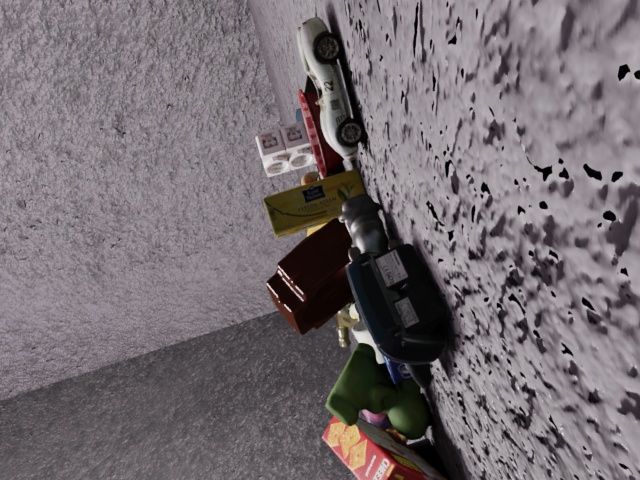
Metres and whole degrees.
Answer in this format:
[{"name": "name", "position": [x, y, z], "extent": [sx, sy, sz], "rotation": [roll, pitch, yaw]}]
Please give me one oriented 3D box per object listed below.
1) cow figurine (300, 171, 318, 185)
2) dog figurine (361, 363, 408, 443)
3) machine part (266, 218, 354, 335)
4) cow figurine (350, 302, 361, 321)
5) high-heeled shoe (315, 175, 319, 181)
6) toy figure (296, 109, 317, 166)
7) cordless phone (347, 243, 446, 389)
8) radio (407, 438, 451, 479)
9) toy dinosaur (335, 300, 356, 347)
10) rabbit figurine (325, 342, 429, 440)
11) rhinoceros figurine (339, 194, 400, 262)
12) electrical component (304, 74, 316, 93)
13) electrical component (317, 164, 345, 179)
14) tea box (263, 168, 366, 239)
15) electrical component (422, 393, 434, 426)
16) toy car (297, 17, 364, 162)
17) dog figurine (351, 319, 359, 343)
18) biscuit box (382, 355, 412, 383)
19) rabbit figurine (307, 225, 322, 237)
[{"name": "cow figurine", "position": [0.002, -0.092, 1.467], "extent": [0.127, 0.085, 0.194], "rotation": [-145, 35, -76]}, {"name": "dog figurine", "position": [0.147, 0.318, 1.099], "extent": [0.109, 0.191, 0.219], "rotation": [-106, 35, -51]}, {"name": "machine part", "position": [0.009, 0.063, 0.966], "extent": [0.087, 0.201, 0.200], "rotation": [44, 166, 22]}, {"name": "cow figurine", "position": [0.122, 0.201, 1.159], "extent": [0.098, 0.068, 0.167], "rotation": [102, 150, -73]}, {"name": "high-heeled shoe", "position": [0.032, -0.048, 1.205], "extent": [0.249, 0.086, 0.145], "rotation": [-110, 27, -45]}, {"name": "toy figure", "position": [-0.008, -0.217, 1.179], "extent": [0.064, 0.058, 0.154], "rotation": [-30, -77, -54]}, {"name": "cordless phone", "position": [0.108, 0.104, 0.688], "extent": [0.184, 0.089, 0.147], "rotation": [62, -174, -52]}, {"name": "radio", "position": [0.217, 0.493, 0.985], "extent": [0.230, 0.073, 0.131], "rotation": [-112, 6, -66]}, {"name": "toy dinosaur", "position": [0.083, 0.196, 1.511], "extent": [0.471, 0.105, 0.198], "rotation": [-157, 53, -80]}, {"name": "rabbit figurine", "position": [0.115, 0.265, 0.928], "extent": [0.170, 0.159, 0.121], "rotation": [30, 168, 7]}, {"name": "rhinoceros figurine", "position": [0.084, 0.024, 0.783], "extent": [0.112, 0.073, 0.190], "rotation": [14, -124, -81]}, {"name": "electrical component", "position": [-0.009, -0.268, 1.017], "extent": [0.102, 0.045, 0.078], "rotation": [144, 136, -84]}, {"name": "electrical component", "position": [0.025, -0.128, 1.118], "extent": [0.119, 0.048, 0.074], "rotation": [130, 123, -87]}, {"name": "tea box", "position": [-0.007, -0.061, 0.937], "extent": [0.098, 0.170, 0.068], "rotation": [121, 131, -85]}, {"name": "electrical component", "position": [0.186, 0.308, 0.979], "extent": [0.094, 0.021, 0.063], "rotation": [79, 173, -71]}, {"name": "toy car", "position": [0.014, -0.207, 0.758], "extent": [0.073, 0.056, 0.201], "rotation": [-117, 10, -73]}, {"name": "dog figurine", "position": [0.126, 0.261, 1.304], "extent": [0.172, 0.121, 0.190], "rotation": [-151, 57, -81]}, {"name": "biscuit box", "position": [0.117, 0.144, 0.907], "extent": [0.203, 0.059, 0.062], "rotation": [-112, 5, -56]}, {"name": "rabbit figurine", "position": [-0.002, -0.003, 1.090], "extent": [0.173, 0.122, 0.162], "rotation": [-68, -16, -3]}]
